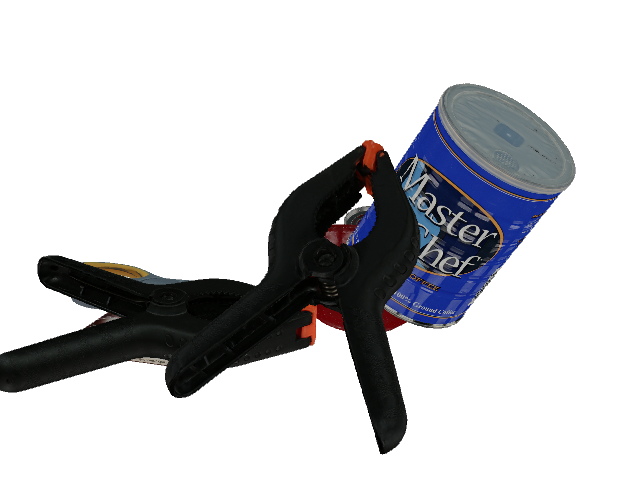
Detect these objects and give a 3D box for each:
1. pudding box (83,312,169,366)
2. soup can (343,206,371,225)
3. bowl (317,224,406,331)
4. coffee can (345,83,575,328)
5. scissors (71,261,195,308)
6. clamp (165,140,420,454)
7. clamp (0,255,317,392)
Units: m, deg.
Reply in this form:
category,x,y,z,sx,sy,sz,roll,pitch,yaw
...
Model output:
category,x,y,z,sx,sy,sz,roll,pitch,yaw
pudding box,-0.207,0.110,1.252,0.114,0.039,0.090,3,15,17
soup can,0.060,0.020,1.244,0.068,0.102,0.068,0,32,0
bowl,0.038,0.042,1.005,0.162,0.055,0.162,5,24,-2
coffee can,0.094,-0.023,0.741,0.102,0.103,0.140,0,-44,-38
scissors,-0.133,0.049,0.955,0.202,0.016,0.096,10,20,11
clamp,0.012,0.026,0.537,0.120,0.171,0.039,23,-26,15
clamp,-0.109,0.050,0.728,0.209,0.036,0.164,-1,25,-10
